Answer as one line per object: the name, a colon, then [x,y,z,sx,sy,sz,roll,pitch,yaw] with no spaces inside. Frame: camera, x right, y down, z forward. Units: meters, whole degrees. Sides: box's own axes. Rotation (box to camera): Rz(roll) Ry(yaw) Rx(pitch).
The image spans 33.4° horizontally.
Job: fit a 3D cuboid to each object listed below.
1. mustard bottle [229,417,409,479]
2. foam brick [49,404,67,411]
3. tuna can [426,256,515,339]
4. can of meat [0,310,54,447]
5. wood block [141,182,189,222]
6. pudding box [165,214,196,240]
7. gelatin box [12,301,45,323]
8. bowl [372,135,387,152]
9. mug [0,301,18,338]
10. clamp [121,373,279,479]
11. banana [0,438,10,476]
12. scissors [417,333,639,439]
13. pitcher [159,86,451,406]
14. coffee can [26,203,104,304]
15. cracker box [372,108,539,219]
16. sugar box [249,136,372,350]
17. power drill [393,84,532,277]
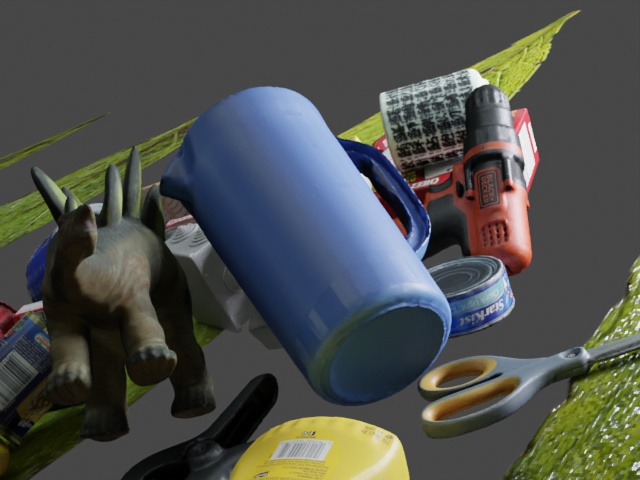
mustard bottle: [-0.028,0.161,0.540,0.096,0.058,0.191,-4,20,26]
foam brick: [-0.242,0.118,0.940,0.078,0.053,0.051,-16,16,11]
tuna can: [0.107,0.044,0.835,0.086,0.034,0.086,-17,16,5]
can of meat: [-0.235,0.110,0.845,0.084,0.057,0.102,-47,-8,-17]
wood block: [-0.114,-0.040,1.209,0.090,0.091,0.205,-12,9,30]
pudding box: [-0.090,0.012,1.062,0.113,0.090,0.039,-16,17,6]
gelatin box: [-0.229,0.087,0.988,0.089,0.073,0.030,-16,15,9]
bowl: [0.146,-0.110,1.275,0.162,0.055,0.162,-17,16,5]
mug: [-0.319,0.101,0.981,0.093,0.117,0.081,14,24,1]
clamp: [-0.070,0.142,0.689,0.171,0.039,0.120,-23,16,-16]
banana: [-0.280,0.157,0.834,0.037,0.069,0.198,-57,21,-14]
scissors: [0.150,0.078,0.702,0.201,0.016,0.096,-22,16,-14]
pitcher: [0.002,0.001,0.787,0.149,0.144,0.243,-41,48,7]
coffee can: [-0.234,0.028,1.077,0.102,0.103,0.141,-26,0,-27]
cracker box: [0.128,-0.057,1.089,0.164,0.072,0.213,-13,18,22]
sugar box: [-0.006,0.001,0.908,0.093,0.048,0.176,-12,54,22]
power drill: [0.091,-0.039,0.941,0.188,0.057,0.184,-17,56,26]
